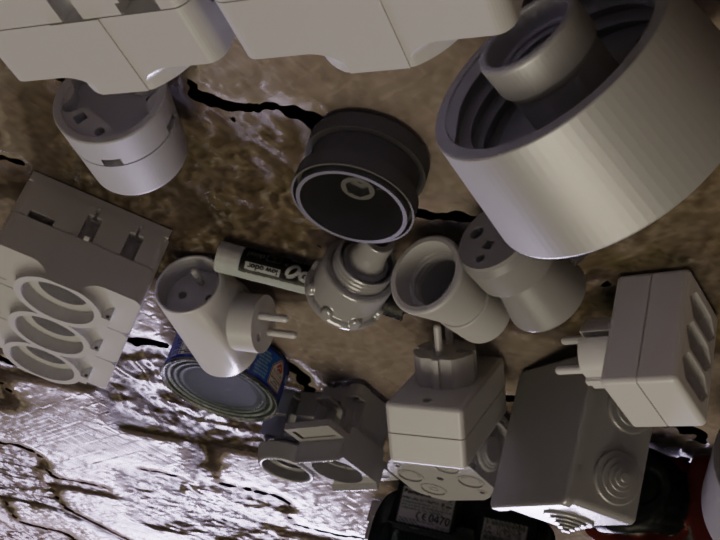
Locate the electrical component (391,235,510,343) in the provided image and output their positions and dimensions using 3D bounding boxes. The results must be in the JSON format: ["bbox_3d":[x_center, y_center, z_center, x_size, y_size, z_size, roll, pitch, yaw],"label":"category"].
[{"bbox_3d":[0.052,0.014,0.576,0.044,0.044,0.065,-8,153,36],"label":"electrical component"}]

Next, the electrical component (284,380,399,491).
[{"bbox_3d":[-0.008,0.115,0.750,0.042,0.063,0.081,-10,139,39],"label":"electrical component"}]

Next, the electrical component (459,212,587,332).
[{"bbox_3d":[0.081,-0.001,0.540,0.045,0.045,0.055,-11,138,39],"label":"electrical component"}]

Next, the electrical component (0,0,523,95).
[{"bbox_3d":[-0.034,-0.120,0.352,0.186,0.105,0.060,0,145,27],"label":"electrical component"}]

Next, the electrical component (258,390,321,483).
[{"bbox_3d":[-0.047,0.122,0.788,0.066,0.055,0.048,2,146,24],"label":"electrical component"}]

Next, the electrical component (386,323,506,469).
[{"bbox_3d":[0.052,0.064,0.640,0.047,0.083,0.075,2,107,24],"label":"electrical component"}]

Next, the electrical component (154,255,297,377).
[{"bbox_3d":[-0.078,0.031,0.672,0.079,0.044,0.077,5,147,20],"label":"electrical component"}]

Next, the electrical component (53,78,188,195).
[{"bbox_3d":[-0.114,-0.069,0.524,0.055,0.055,0.047,9,151,15],"label":"electrical component"}]

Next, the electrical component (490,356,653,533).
[{"bbox_3d":[0.126,0.102,0.627,0.048,0.099,0.100,22,160,-15],"label":"electrical component"}]

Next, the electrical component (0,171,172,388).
[{"bbox_3d":[-0.185,0.016,0.684,0.089,0.061,0.150,24,148,-9],"label":"electrical component"}]

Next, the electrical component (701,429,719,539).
[{"bbox_3d":[0.243,0.114,0.584,0.108,0.108,0.060,5,141,20],"label":"electrical component"}]

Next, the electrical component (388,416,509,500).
[{"bbox_3d":[0.060,0.120,0.735,0.080,0.051,0.080,13,148,8],"label":"electrical component"}]

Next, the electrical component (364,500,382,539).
[{"bbox_3d":[0.029,0.233,0.925,0.048,0.055,0.066,-5,142,33],"label":"electrical component"}]

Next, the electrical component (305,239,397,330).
[{"bbox_3d":[0.000,0.000,0.585,0.048,0.048,0.062,23,142,-8],"label":"electrical component"}]

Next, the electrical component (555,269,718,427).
[{"bbox_3d":[0.138,0.042,0.559,0.077,0.065,0.047,-7,141,35],"label":"electrical component"}]

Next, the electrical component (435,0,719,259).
[{"bbox_3d":[0.077,-0.064,0.388,0.108,0.108,0.060,-17,128,44],"label":"electrical component"}]
